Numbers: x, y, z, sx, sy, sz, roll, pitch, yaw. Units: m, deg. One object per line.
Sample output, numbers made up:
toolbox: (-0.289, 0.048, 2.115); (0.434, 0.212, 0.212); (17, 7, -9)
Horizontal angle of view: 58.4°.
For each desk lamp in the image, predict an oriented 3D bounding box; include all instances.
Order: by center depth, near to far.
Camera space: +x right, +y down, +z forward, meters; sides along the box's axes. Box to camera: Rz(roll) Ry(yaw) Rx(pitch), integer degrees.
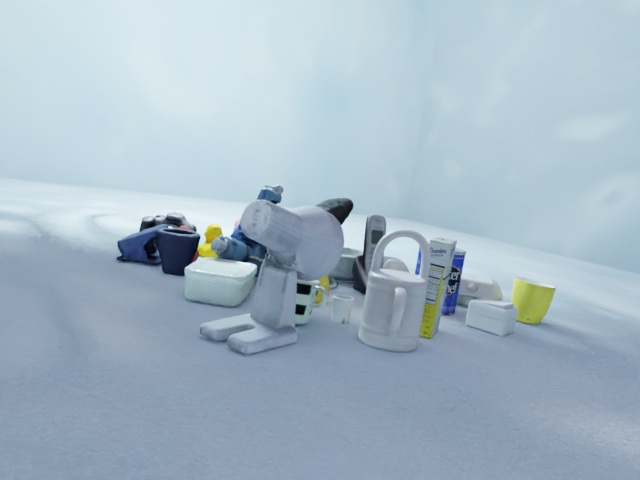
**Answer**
desk lamp: (-0.064, 0.046, 0.873); (0.117, 0.213, 0.204); (13, 8, 32)

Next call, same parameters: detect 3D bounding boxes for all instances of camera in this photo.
camera: (-0.394, -0.020, 1.457); (0.143, 0.101, 0.137); (8, 7, -4)

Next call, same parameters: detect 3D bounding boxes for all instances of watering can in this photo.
watering can: (0.124, 0.076, 0.949); (0.101, 0.194, 0.172); (6, 8, -21)

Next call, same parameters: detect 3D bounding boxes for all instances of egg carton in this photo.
egg carton: (0.358, 0.122, 1.372); (0.150, 0.069, 0.107); (10, 7, 11)

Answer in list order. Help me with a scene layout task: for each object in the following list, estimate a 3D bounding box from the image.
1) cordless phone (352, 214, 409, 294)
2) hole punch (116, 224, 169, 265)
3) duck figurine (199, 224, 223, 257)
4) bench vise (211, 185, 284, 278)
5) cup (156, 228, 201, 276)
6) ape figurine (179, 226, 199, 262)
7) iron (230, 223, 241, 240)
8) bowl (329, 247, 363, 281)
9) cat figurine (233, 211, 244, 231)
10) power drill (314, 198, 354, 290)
cordless phone: (0.153, 0.036, 1.335); (0.148, 0.185, 0.093); (4, 9, -33)
hole punch: (-0.401, 0.004, 1.298); (0.101, 0.091, 0.108); (8, 7, -3)
duck figurine: (-0.278, 0.001, 1.493); (0.078, 0.086, 0.104); (6, 8, -23)
bench vise: (-0.133, -0.012, 1.226); (0.121, 0.220, 0.208); (11, 8, 19)
cup: (-0.304, 0.026, 1.230); (0.091, 0.095, 0.118); (9, 7, 2)
ape figurine: (-0.316, 0.013, 1.328); (0.076, 0.092, 0.077); (5, 8, -28)
iron: (-0.145, 0.001, 1.432); (0.118, 0.141, 0.259); (11, 8, 19)
bowl: (0.063, 0.063, 1.457); (0.167, 0.075, 0.167); (9, 7, -1)
cat figurine: (-0.209, -0.026, 1.664); (0.067, 0.118, 0.128); (11, 8, 22)
power drill: (0.012, 0.005, 1.319); (0.075, 0.208, 0.230); (11, 8, 21)
